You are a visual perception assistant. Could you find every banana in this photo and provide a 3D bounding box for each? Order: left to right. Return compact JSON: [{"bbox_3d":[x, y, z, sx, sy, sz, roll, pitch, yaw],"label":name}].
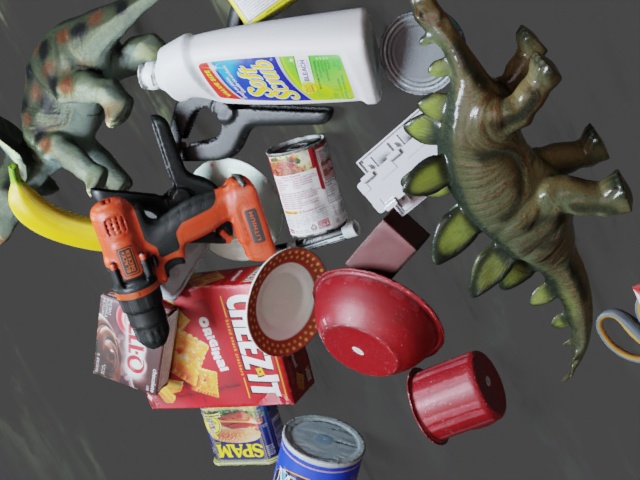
[{"bbox_3d":[-0.276,-0.021,1.226,0.197,0.037,0.070,23,131,-24],"label":"banana"}]

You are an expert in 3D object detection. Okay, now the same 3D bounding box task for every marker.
[{"bbox_3d":[-0.008,0.002,1.243,0.121,0.020,0.020,-18,103,30],"label":"marker"}]

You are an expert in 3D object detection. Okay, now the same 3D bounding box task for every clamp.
[{"bbox_3d":[-0.163,-0.060,1.227,0.171,0.039,0.120,30,97,-25],"label":"clamp"},{"bbox_3d":[-0.106,-0.162,1.208,0.210,0.036,0.164,-27,98,29],"label":"clamp"}]

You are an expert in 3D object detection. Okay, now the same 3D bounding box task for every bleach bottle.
[{"bbox_3d":[-0.066,-0.180,1.119,0.251,0.068,0.102,-5,142,13],"label":"bleach bottle"}]

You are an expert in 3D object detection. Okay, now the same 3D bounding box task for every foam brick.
[{"bbox_3d":[0.075,0.011,1.189,0.051,0.052,0.078,42,121,3],"label":"foam brick"}]

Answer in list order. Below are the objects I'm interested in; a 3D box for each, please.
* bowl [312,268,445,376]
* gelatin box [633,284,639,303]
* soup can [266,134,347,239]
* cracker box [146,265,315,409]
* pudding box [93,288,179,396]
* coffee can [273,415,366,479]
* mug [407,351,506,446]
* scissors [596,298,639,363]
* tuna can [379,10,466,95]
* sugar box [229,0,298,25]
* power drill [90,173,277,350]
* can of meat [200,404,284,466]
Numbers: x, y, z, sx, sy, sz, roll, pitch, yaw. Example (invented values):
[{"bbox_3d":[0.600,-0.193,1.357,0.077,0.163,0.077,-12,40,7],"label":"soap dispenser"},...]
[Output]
[{"bbox_3d":[0.055,0.104,1.197,0.162,0.055,0.162,20,146,14],"label":"bowl"},{"bbox_3d":[0.368,0.073,1.077,0.073,0.030,0.089,-25,99,7],"label":"gelatin box"},{"bbox_3d":[-0.014,-0.060,1.191,0.069,0.068,0.102,-8,108,27],"label":"soup can"},{"bbox_3d":[-0.131,0.124,1.320,0.214,0.072,0.164,-6,109,27],"label":"cracker box"},{"bbox_3d":[-0.223,0.122,1.295,0.090,0.039,0.113,18,116,17],"label":"pudding box"},{"bbox_3d":[-0.008,0.302,1.315,0.103,0.102,0.140,19,113,16],"label":"coffee can"},{"bbox_3d":[0.163,0.181,1.207,0.082,0.093,0.117,-25,130,26],"label":"mug"},{"bbox_3d":[0.385,0.126,1.115,0.202,0.016,0.096,35,121,8],"label":"scissors"},{"bbox_3d":[0.106,-0.195,1.098,0.086,0.033,0.086,10,115,21],"label":"tuna can"},{"bbox_3d":[-0.086,-0.318,1.115,0.093,0.048,0.176,-33,93,10],"label":"sugar box"},{"bbox_3d":[-0.147,0.017,1.203,0.187,0.057,0.184,-21,113,-12],"label":"power drill"},{"bbox_3d":[-0.097,0.237,1.362,0.102,0.057,0.084,-7,106,27],"label":"can of meat"}]
